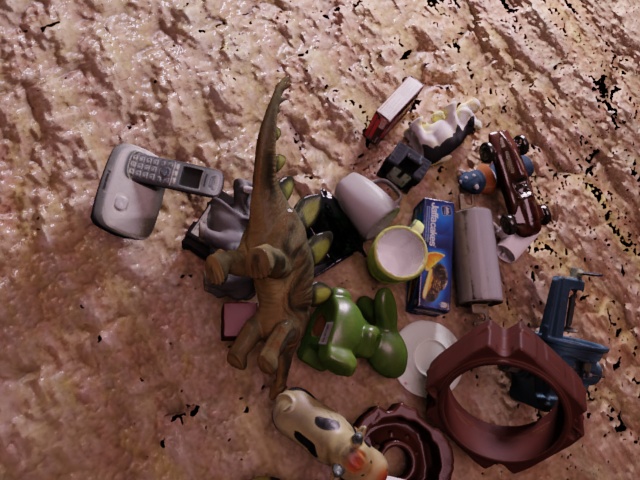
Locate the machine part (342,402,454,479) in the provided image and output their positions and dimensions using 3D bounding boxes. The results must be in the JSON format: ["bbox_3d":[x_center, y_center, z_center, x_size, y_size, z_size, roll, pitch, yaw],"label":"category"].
[{"bbox_3d":[0.115,0.345,0.839,0.179,0.056,0.179,3,73,-10],"label":"machine part"}]

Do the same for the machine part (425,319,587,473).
[{"bbox_3d":[0.278,0.240,0.818,0.201,0.201,0.087,44,30,-1],"label":"machine part"}]

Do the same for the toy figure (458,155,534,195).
[{"bbox_3d":[0.332,-0.120,1.024,0.154,0.064,0.057,-18,116,-12],"label":"toy figure"}]

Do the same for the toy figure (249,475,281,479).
[{"bbox_3d":[-0.033,0.393,0.779,0.180,0.082,0.089,8,76,-8],"label":"toy figure"}]

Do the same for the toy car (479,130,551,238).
[{"bbox_3d":[0.355,-0.104,0.972,0.089,0.053,0.202,-13,85,-11],"label":"toy car"}]

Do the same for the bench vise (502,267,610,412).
[{"bbox_3d":[0.398,0.161,0.910,0.224,0.129,0.240,11,89,-17],"label":"bench vise"}]

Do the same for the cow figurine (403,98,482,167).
[{"bbox_3d":[0.250,-0.207,1.028,0.167,0.068,0.098,-26,86,-15],"label":"cow figurine"}]

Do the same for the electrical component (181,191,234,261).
[{"bbox_3d":[-0.144,-0.003,0.888,0.134,0.058,0.115,32,72,-1],"label":"electrical component"}]

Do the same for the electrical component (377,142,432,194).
[{"bbox_3d":[0.155,-0.135,0.959,0.075,0.119,0.048,32,70,1],"label":"electrical component"}]

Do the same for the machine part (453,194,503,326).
[{"bbox_3d":[0.278,0.032,0.956,0.079,0.079,0.243,1,73,-12],"label":"machine part"}]

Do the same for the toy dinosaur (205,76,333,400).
[{"bbox_3d":[-0.063,0.019,0.758,0.105,0.470,0.198,10,24,26],"label":"toy dinosaur"}]

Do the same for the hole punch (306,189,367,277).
[{"bbox_3d":[-0.002,-0.003,0.912,0.116,0.092,0.142,-24,76,-49],"label":"hole punch"}]

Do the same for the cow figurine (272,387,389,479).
[{"bbox_3d":[0.013,0.278,0.761,0.195,0.127,0.085,29,76,30],"label":"cow figurine"}]

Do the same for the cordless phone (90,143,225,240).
[{"bbox_3d":[-0.252,-0.065,0.855,0.184,0.088,0.146,10,71,-2],"label":"cordless phone"}]

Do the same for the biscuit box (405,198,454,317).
[{"bbox_3d":[0.195,0.029,0.948,0.063,0.059,0.202,10,71,-9],"label":"biscuit box"}]

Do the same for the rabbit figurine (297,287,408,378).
[{"bbox_3d":[0.069,0.158,0.873,0.170,0.121,0.159,28,62,-22],"label":"rabbit figurine"}]

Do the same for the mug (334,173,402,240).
[{"bbox_3d":[0.085,-0.073,0.946,0.109,0.080,0.107,-40,77,-14],"label":"mug"}]

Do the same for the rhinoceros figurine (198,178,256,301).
[{"bbox_3d":[-0.130,-0.003,0.821,0.112,0.073,0.190,2,73,-10],"label":"rhinoceros figurine"}]
